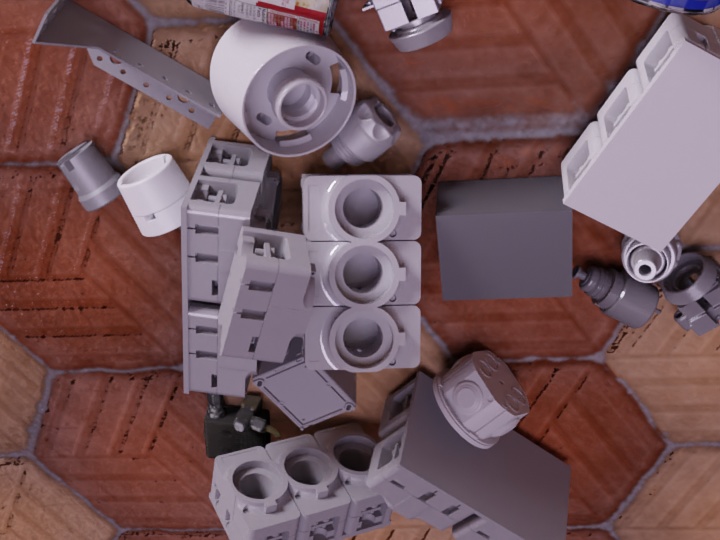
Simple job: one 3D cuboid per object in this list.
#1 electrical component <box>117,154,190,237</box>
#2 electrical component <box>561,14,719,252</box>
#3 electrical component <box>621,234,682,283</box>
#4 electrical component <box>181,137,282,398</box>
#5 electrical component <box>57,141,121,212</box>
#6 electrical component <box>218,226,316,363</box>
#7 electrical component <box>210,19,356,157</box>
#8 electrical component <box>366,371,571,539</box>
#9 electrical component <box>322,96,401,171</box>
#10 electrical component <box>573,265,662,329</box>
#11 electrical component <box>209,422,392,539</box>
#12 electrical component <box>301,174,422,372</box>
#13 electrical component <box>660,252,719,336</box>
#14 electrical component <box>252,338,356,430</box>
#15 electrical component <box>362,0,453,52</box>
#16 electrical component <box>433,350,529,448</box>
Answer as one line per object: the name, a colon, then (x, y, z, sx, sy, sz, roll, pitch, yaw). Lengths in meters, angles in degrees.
electrical component: (-0.164, -0.062, 0.874, 0.055, 0.055, 0.047, -17, 118, 18)
electrical component: (0.226, -0.101, 0.793, 0.089, 0.061, 0.150, 25, 125, -11)
electrical component: (0.230, -0.010, 0.855, 0.048, 0.062, 0.048, 7, 112, 18)
electrical component: (-0.104, 0.001, 0.880, 0.060, 0.105, 0.186, 7, 127, 1)
electrical component: (-0.220, -0.077, 0.879, 0.040, 0.040, 0.046, -22, 115, 21)
electrical component: (-0.067, 0.019, 0.793, 0.056, 0.050, 0.089, 8, 125, -16)
electrical component: (-0.055, -0.136, 0.796, 0.099, 0.064, 0.099, -15, 130, -19)
electrical component: (0.101, 0.192, 0.989, 0.186, 0.105, 0.060, 33, 133, -17)
electrical component: (-0.003, -0.101, 0.832, 0.043, 0.043, 0.062, 40, 122, -21)
electrical component: (0.212, 0.018, 0.895, 0.078, 0.040, 0.040, 27, 125, -12)
electrical component: (-0.051, 0.201, 0.990, 0.150, 0.089, 0.061, -10, 131, -27)
electrical component: (0.000, 0.000, 0.845, 0.089, 0.061, 0.150, -1, 97, -6)
electrical component: (0.280, 0.017, 0.884, 0.066, 0.048, 0.055, -34, 123, 27)
electrical component: (-0.045, 0.094, 0.974, 0.062, 0.061, 0.096, -24, 128, 21)
electrical component: (0.037, -0.189, 0.763, 0.066, 0.048, 0.055, -17, 115, 18)
electrical component: (0.107, 0.113, 0.954, 0.080, 0.080, 0.051, 40, 116, -20)
